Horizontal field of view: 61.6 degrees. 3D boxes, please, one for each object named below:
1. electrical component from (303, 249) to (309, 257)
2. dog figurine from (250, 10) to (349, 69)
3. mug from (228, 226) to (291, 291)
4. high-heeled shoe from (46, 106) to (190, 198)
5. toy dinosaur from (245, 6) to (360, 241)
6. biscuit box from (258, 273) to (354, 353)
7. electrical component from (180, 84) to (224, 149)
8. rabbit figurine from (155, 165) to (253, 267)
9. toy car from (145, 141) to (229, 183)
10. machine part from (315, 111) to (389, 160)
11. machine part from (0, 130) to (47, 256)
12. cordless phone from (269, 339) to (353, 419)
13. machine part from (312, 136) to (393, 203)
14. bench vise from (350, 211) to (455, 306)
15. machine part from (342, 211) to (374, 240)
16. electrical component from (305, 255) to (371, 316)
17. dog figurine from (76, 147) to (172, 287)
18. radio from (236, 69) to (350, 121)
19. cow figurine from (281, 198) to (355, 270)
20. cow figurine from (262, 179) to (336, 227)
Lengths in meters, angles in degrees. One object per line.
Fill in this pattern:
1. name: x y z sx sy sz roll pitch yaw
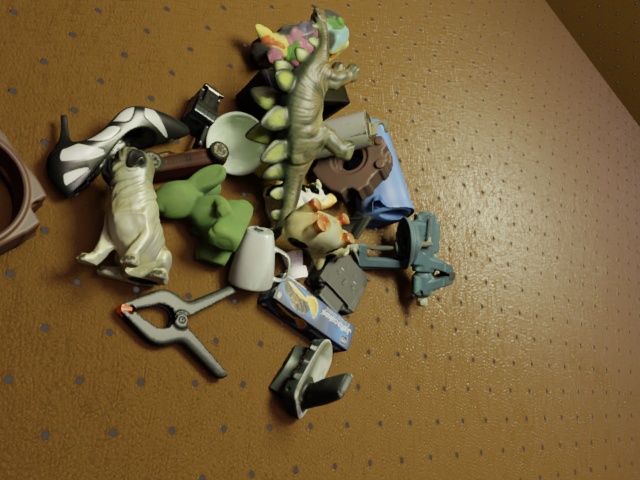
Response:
1. electrical component: -0.011 0.002 1.159 0.063 0.021 0.094 32 54 -27
2. dog figurine: -0.054 -0.444 1.204 0.219 0.192 0.108 -30 100 -58
3. mug: -0.108 0.033 0.983 0.110 0.107 0.081 11 16 1
4. high-heeled shoe: -0.327 -0.143 0.907 0.249 0.086 0.145 -5 74 -34
5. toy dinosaur: -0.039 -0.207 1.025 0.198 0.105 0.470 2 96 -30
6. biscuit box: -0.023 0.149 1.063 0.202 0.063 0.059 38 53 -22
7. electrical component: -0.234 -0.231 1.030 0.047 0.075 0.119 32 58 -27
8. rabbit figurine: -0.209 -0.059 0.955 0.170 0.121 0.159 28 63 -12
9. toy car: -0.256 -0.136 0.961 0.202 0.089 0.053 -18 83 -41
10. machine part: 0.027 -0.220 1.153 0.079 0.243 0.079 -12 90 -73
11. machine part: -0.502 -0.061 0.725 0.201 0.087 0.201 -41 102 -43
12. cordless phone: 0.007 0.239 0.970 0.088 0.184 0.146 45 50 -12
13. machine part: 0.069 -0.172 1.192 0.056 0.179 0.179 48 38 -62
14. bench vise: 0.184 0.044 1.235 0.241 0.129 0.223 1 105 -9
15. machine part: 0.050 -0.031 1.162 0.139 0.084 0.039 6 44 -43
16. electrical component: 0.036 0.095 1.138 0.115 0.058 0.134 46 49 -15
17. dog figurine: -0.285 -0.033 0.859 0.121 0.172 0.190 6 69 4
18. radio: -0.059 -0.303 1.165 0.229 0.131 0.073 -10 80 -42
19. cow figurine: -0.002 -0.003 1.040 0.194 0.127 0.085 24 50 -54
20. cow figurine: -0.044 -0.088 1.138 0.167 0.068 0.098 -22 82 -41
